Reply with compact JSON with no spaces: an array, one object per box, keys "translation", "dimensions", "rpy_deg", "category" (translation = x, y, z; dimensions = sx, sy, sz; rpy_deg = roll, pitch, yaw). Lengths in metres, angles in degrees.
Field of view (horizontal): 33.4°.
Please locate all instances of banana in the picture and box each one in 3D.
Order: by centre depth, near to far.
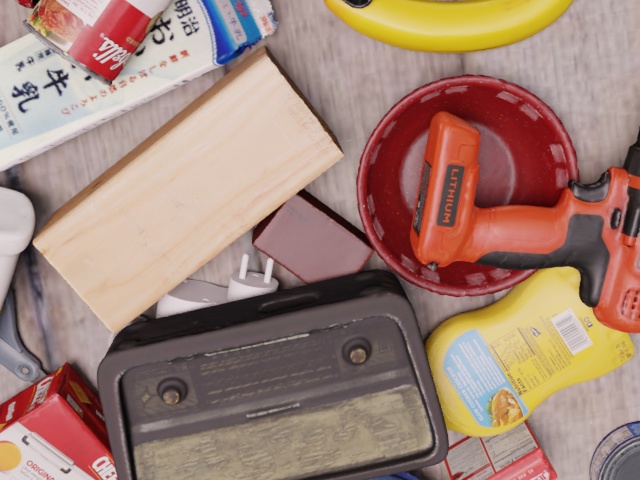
[{"translation":[0.105,-0.170,0.774],"dimensions":[0.198,0.037,0.069],"rpy_deg":[-12,97,3],"category":"banana"}]

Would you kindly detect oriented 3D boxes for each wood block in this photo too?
[{"translation":[-0.092,-0.039,0.769],"dimensions":[0.206,0.091,0.090],"rpy_deg":[-37,104,7],"category":"wood block"}]

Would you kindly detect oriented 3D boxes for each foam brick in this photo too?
[{"translation":[-0.005,0.001,0.800],"dimensions":[0.078,0.051,0.053],"rpy_deg":[37,98,-8],"category":"foam brick"}]

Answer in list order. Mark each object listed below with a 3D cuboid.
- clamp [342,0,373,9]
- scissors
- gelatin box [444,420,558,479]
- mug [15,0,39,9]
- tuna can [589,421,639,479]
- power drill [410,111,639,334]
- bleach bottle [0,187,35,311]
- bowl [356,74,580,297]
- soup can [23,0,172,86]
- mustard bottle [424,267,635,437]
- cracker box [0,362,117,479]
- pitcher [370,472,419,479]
[{"translation":[-0.070,-0.226,0.707],"dimensions":[0.210,0.164,0.036],"rpy_deg":[45,117,14],"category":"clamp"},{"translation":[-0.226,0.081,0.829],"dimensions":[0.201,0.016,0.096],"rpy_deg":[29,110,-7],"category":"scissors"},{"translation":[0.136,0.172,0.817],"dimensions":[0.073,0.089,0.030],"rpy_deg":[-32,101,5],"category":"gelatin box"},{"translation":[-0.184,-0.216,0.738],"dimensions":[0.093,0.081,0.117],"rpy_deg":[19,100,-4],"category":"mug"},{"translation":[0.260,0.189,0.850],"dimensions":[0.086,0.034,0.086],"rpy_deg":[0,102,0],"category":"tuna can"},{"translation":[0.164,-0.036,0.733],"dimensions":[0.187,0.057,0.184],"rpy_deg":[10,100,-3],"category":"power drill"},{"translation":[-0.287,0.073,0.786],"dimensions":[0.102,0.068,0.251],"rpy_deg":[12,121,-19],"category":"bleach bottle"},{"translation":[0.106,-0.042,0.790],"dimensions":[0.162,0.055,0.162],"rpy_deg":[0,102,-1],"category":"bowl"},{"translation":[-0.132,-0.159,0.682],"dimensions":[0.068,0.068,0.102],"rpy_deg":[37,95,-7],"category":"soup can"},{"translation":[0.135,0.095,0.817],"dimensions":[0.191,0.058,0.096],"rpy_deg":[-32,99,6],"category":"mustard bottle"},{"translation":[-0.235,0.220,0.827],"dimensions":[0.214,0.072,0.164],"rpy_deg":[-33,109,5],"category":"cracker box"},{"translation":[0.008,0.288,0.806],"dimensions":[0.149,0.145,0.243],"rpy_deg":[31,119,-22],"category":"pitcher"}]
